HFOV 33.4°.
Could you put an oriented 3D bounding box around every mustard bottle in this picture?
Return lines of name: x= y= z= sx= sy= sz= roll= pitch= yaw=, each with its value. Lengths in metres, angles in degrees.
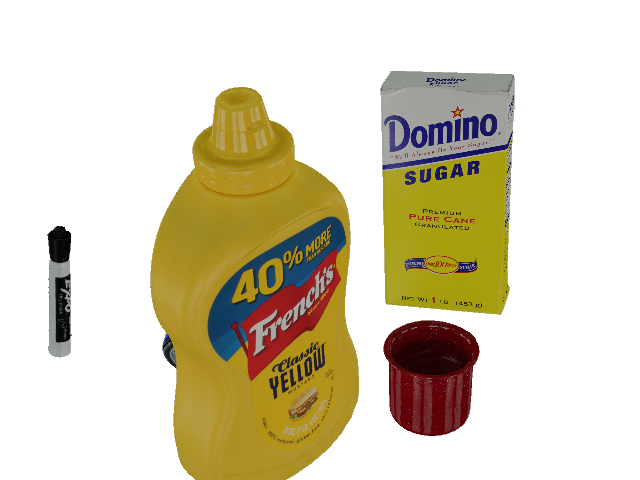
mustard bottle: x=-0.028 y=0.021 z=0.470 sx=0.096 sy=0.192 sz=0.058 roll=-30 pitch=44 yaw=-31

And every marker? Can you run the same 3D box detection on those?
marker: x=-0.220 y=0.043 z=0.899 sx=0.020 sy=0.121 sz=0.020 roll=6 pitch=27 yaw=-3

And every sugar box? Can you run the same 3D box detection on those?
sugar box: x=0.093 y=-0.034 z=0.789 sx=0.093 sy=0.176 sz=0.048 roll=4 pitch=28 yaw=15

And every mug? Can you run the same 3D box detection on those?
mug: x=0.117 y=0.134 z=1.068 sx=0.093 sy=0.081 sz=0.117 roll=22 pitch=39 yaw=34

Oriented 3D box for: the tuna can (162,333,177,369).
tuna can: x=-0.057 y=0.066 z=0.688 sx=0.086 sy=0.033 sz=0.086 roll=10 pitch=-28 yaw=5
